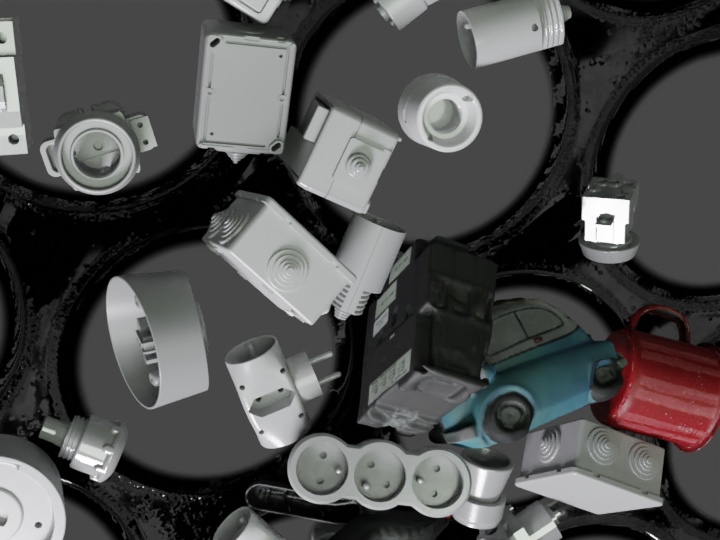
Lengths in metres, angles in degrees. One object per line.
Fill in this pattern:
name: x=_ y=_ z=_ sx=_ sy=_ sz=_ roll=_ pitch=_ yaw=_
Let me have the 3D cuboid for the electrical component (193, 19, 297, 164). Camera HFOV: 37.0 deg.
electrical component: x=-0.084 y=-0.124 z=0.759 sx=0.062 sy=0.061 sz=0.096 roll=3 pitch=113 yaw=-14

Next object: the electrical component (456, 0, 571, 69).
electrical component: x=0.117 y=-0.180 z=0.792 sx=0.081 sy=0.043 sz=0.043 roll=-17 pitch=109 yaw=-7

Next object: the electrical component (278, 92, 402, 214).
electrical component: x=-0.017 y=-0.085 z=0.763 sx=0.061 sy=0.096 sz=0.061 roll=23 pitch=101 yaw=-17

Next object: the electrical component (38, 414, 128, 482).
electrical component: x=-0.210 y=0.129 z=0.813 sx=0.062 sy=0.048 sz=0.048 roll=23 pitch=100 yaw=-11

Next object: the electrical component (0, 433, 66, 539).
electrical component: x=-0.274 y=0.174 z=0.803 sx=0.108 sy=0.060 sz=0.108 roll=-3 pitch=107 yaw=-11

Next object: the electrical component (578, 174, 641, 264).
electrical component: x=0.197 y=-0.038 z=0.847 sx=0.048 sy=0.066 sz=0.055 roll=6 pitch=117 yaw=21

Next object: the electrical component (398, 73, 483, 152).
electrical component: x=0.060 y=-0.116 z=0.797 sx=0.055 sy=0.047 sz=0.055 roll=-3 pitch=107 yaw=-11

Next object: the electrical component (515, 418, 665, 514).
electrical component: x=0.190 y=0.162 z=0.884 sx=0.100 sy=0.100 sz=0.048 roll=22 pitch=66 yaw=-18

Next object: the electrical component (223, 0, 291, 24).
electrical component: x=-0.079 y=-0.211 z=0.730 sx=0.096 sy=0.061 sz=0.061 roll=30 pitch=98 yaw=-19

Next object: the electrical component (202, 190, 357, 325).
electrical component: x=-0.061 y=-0.009 z=0.776 sx=0.100 sy=0.100 sz=0.048 roll=43 pitch=81 yaw=-20

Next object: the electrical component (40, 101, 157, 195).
electrical component: x=-0.182 y=-0.084 z=0.748 sx=0.078 sy=0.057 sz=0.058 roll=-17 pitch=109 yaw=-7

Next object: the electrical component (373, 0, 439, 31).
electrical component: x=0.041 y=-0.203 z=0.771 sx=0.065 sy=0.044 sz=0.044 roll=-38 pitch=110 yaw=6

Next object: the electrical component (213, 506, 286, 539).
electrical component: x=-0.073 y=0.235 z=0.856 sx=0.044 sy=0.079 sz=0.077 roll=-46 pitch=110 yaw=-7

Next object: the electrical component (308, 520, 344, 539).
electrical component: x=0.002 y=0.234 z=0.873 sx=0.079 sy=0.077 sz=0.043 roll=-4 pitch=107 yaw=-11

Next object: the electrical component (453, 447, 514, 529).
electrical component: x=0.101 y=0.181 z=0.896 sx=0.045 sy=0.045 sz=0.055 roll=6 pitch=105 yaw=-14

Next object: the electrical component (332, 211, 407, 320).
electrical component: x=0.000 y=0.000 z=0.820 sx=0.043 sy=0.043 sz=0.081 roll=20 pitch=101 yaw=-17

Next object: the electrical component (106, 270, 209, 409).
electrical component: x=-0.145 y=0.048 z=0.777 sx=0.064 sy=0.099 sz=0.099 roll=-12 pitch=109 yaw=-15

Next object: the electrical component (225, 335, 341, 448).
electrical component: x=-0.054 y=0.087 z=0.835 sx=0.079 sy=0.043 sz=0.077 roll=-22 pitch=110 yaw=-5

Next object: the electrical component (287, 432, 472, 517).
electrical component: x=0.013 y=0.157 z=0.833 sx=0.138 sy=0.073 sz=0.052 roll=7 pitch=82 yaw=-3
